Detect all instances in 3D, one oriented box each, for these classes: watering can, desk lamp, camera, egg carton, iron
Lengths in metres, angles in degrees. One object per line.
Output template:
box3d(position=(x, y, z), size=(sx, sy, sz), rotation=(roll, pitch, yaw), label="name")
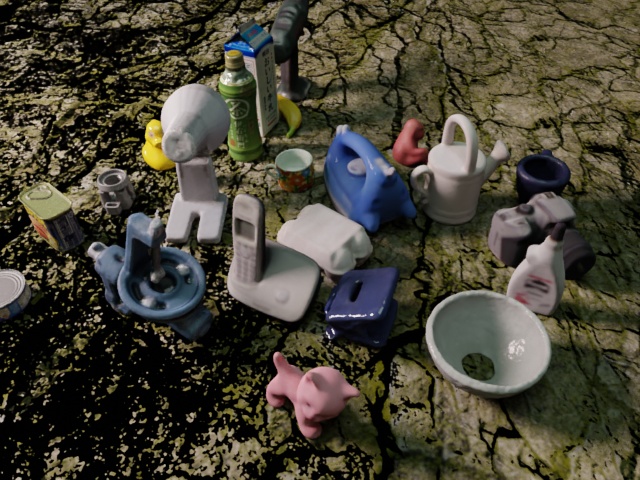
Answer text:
box3d(position=(0.243, -0.132, 0.998), size=(0.173, 0.194, 0.100), rotation=(-29, 51, -26), label="watering can")
box3d(position=(-0.217, -0.136, 0.994), size=(0.118, 0.214, 0.203), rotation=(-1, 44, 0), label="desk lamp")
box3d(position=(0.371, -0.004, 0.933), size=(0.143, 0.101, 0.136), rotation=(-13, 46, -12), label="camera")
box3d(position=(0.009, 0.003, 0.952), size=(0.150, 0.069, 0.107), rotation=(29, 52, 27), label="egg carton")
box3d(position=(0.071, -0.134, 1.040), size=(0.119, 0.141, 0.257), rotation=(-20, 48, -18), label="iron")

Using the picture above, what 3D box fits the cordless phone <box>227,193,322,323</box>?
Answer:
box3d(position=(-0.071, 0.024, 0.849), size=(0.147, 0.185, 0.094), rotation=(19, 48, 19), label="cordless phone")

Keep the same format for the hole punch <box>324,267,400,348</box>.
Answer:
box3d(position=(0.061, 0.092, 0.846), size=(0.101, 0.091, 0.109), rotation=(13, 46, 14), label="hole punch")

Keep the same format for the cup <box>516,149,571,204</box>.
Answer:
box3d(position=(0.395, -0.101, 1.036), size=(0.091, 0.095, 0.118), rotation=(14, 46, 15), label="cup")

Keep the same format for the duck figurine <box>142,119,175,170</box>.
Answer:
box3d(position=(-0.325, -0.203, 1.154), size=(0.077, 0.086, 0.104), rotation=(-15, 46, -14), label="duck figurine")

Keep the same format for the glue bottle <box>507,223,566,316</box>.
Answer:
box3d(position=(0.328, 0.039, 0.838), size=(0.078, 0.173, 0.037), rotation=(15, 47, 16), label="glue bottle")

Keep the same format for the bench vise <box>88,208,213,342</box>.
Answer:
box3d(position=(-0.259, 0.042, 0.809), size=(0.207, 0.220, 0.121), rotation=(9, 45, 10), label="bench vise")

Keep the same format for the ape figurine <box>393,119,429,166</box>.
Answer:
box3d(position=(0.184, -0.197, 1.138), size=(0.076, 0.092, 0.078), rotation=(0, 44, 1), label="ape figurine")

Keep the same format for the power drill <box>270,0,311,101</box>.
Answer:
box3d(position=(-0.065, -0.436, 1.301), size=(0.075, 0.208, 0.229), rotation=(8, 45, 9), label="power drill")

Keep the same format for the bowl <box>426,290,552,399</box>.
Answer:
box3d(position=(0.226, 0.154, 0.792), size=(0.167, 0.075, 0.167), rotation=(0, 44, 1), label="bowl")

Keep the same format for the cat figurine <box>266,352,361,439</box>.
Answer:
box3d(position=(-0.013, 0.188, 0.729), size=(0.127, 0.118, 0.067), rotation=(31, 53, 29), label="cat figurine")
